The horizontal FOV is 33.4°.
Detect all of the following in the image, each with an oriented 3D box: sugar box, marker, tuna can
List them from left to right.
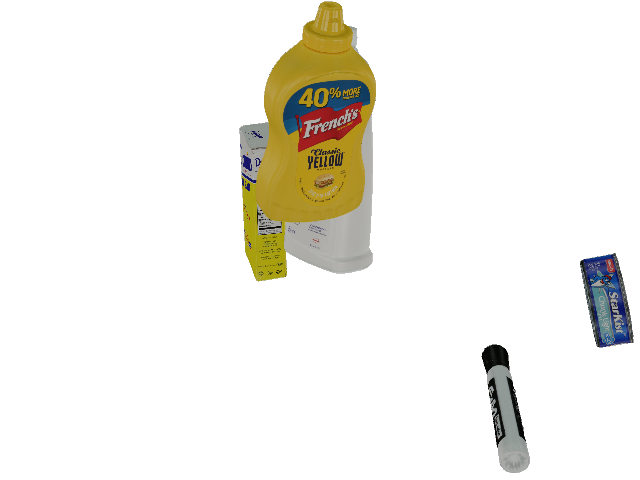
[{"bbox_3d":[-0.072,-0.048,1.324,0.048,0.176,0.093,-9,25,-11],"label":"sugar box"},{"bbox_3d":[0.123,0.108,0.716,0.020,0.020,0.121,0,29,2],"label":"marker"},{"bbox_3d":[0.268,0.056,0.999,0.034,0.086,0.086,-11,-2,12],"label":"tuna can"}]

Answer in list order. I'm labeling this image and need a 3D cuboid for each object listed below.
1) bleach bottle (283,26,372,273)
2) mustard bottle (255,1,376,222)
[{"bbox_3d":[0.018,-0.099,1.132,0.067,0.251,0.103,-12,25,-44],"label":"bleach bottle"},{"bbox_3d":[-0.001,-0.109,0.906,0.096,0.192,0.058,-7,36,-21],"label":"mustard bottle"}]
